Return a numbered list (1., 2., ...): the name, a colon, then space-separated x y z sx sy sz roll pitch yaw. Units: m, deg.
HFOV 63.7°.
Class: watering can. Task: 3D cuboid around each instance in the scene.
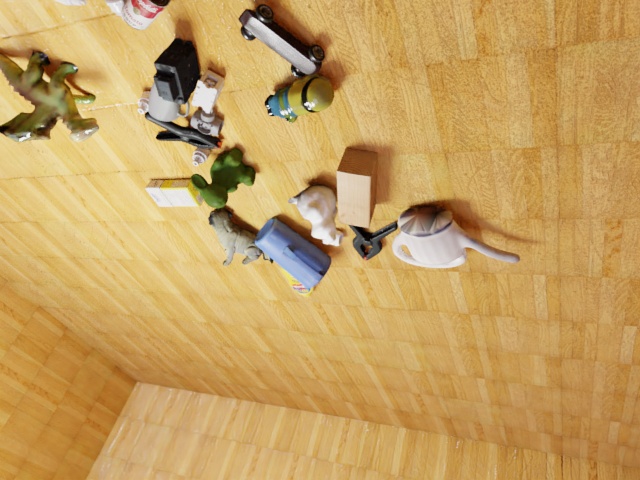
1. watering can: 0.355 0.000 1.423 0.347 0.106 0.220 -4 137 30

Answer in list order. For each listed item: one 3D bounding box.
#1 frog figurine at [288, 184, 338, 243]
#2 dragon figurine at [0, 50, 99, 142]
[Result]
1. frog figurine: 0.004 -0.073 1.446 0.121 0.162 0.137 -40 154 19
2. dragon figurine: -0.767 -0.370 1.370 0.410 0.248 0.119 17 149 0
